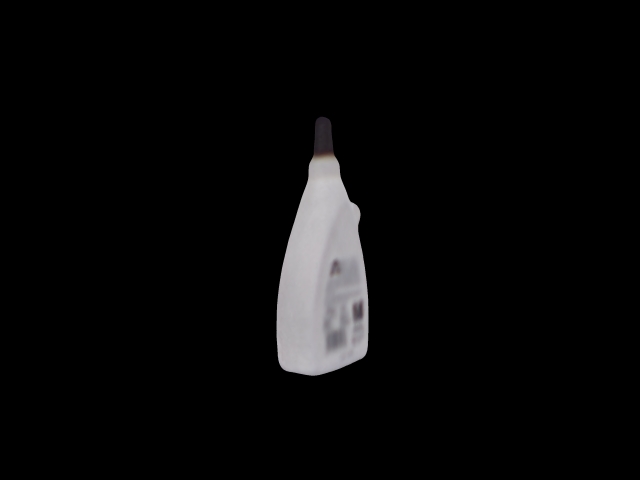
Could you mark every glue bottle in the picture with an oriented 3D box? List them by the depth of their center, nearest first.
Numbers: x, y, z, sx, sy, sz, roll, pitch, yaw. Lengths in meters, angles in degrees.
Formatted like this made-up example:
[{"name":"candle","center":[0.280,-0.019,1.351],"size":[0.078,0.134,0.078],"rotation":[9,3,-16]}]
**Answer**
[{"name":"glue bottle","center":[0.004,0.001,0.400],"size":[0.037,0.173,0.078],"rotation":[1,2,35]}]
